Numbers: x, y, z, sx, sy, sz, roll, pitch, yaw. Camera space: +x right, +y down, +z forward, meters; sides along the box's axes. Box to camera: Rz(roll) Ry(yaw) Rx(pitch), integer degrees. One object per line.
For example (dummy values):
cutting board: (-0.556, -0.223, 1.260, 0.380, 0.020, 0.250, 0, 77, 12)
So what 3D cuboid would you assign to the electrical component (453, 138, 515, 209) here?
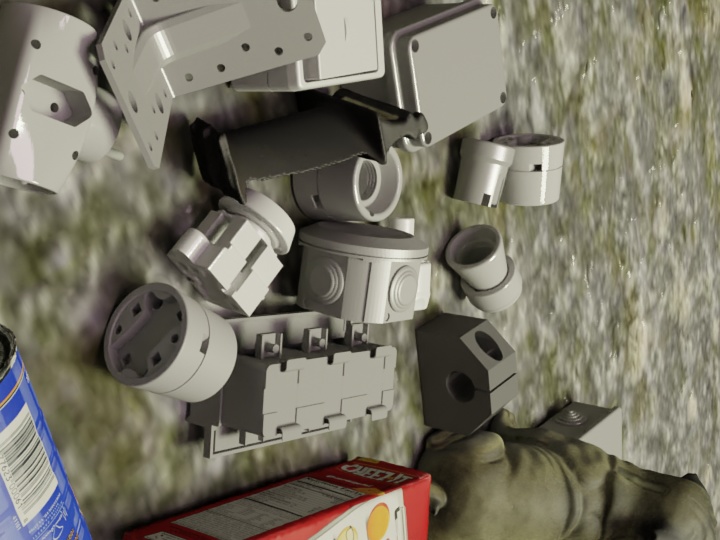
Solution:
electrical component: (0.091, -0.072, 0.801, 0.040, 0.040, 0.046, 7, 97, -52)

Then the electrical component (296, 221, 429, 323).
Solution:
electrical component: (0.000, 0.000, 0.664, 0.080, 0.080, 0.051, -4, 105, -52)

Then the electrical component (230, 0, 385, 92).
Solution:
electrical component: (-0.024, -0.138, 0.621, 0.096, 0.061, 0.061, -21, 112, -49)

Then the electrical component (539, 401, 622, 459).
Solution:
electrical component: (0.195, 0.174, 0.970, 0.100, 0.048, 0.099, -22, 114, -48)

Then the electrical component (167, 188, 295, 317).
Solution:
electrical component: (-0.069, -0.012, 0.601, 0.055, 0.048, 0.066, -55, 135, -21)

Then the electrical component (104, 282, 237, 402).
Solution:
electrical component: (-0.098, 0.040, 0.565, 0.047, 0.055, 0.055, 34, 69, -53)

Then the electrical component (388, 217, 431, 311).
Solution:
electrical component: (0.027, -0.004, 0.726, 0.043, 0.043, 0.062, -5, 99, -52)

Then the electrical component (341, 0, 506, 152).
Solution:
electrical component: (0.044, -0.130, 0.714, 0.113, 0.057, 0.078, -33, 121, -45)

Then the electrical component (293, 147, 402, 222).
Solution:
electrical component: (-0.006, -0.057, 0.670, 0.055, 0.047, 0.055, -13, 106, -51)

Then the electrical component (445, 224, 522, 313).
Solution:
electrical component: (0.095, 0.000, 0.813, 0.045, 0.045, 0.055, -59, 137, -27)

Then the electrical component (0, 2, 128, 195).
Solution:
electrical component: (-0.139, -0.073, 0.500, 0.079, 0.043, 0.077, 19, 81, -51)

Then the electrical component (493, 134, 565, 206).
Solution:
electrical component: (0.131, -0.078, 0.839, 0.055, 0.055, 0.047, -22, 117, -48)

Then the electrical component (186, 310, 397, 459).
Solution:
electrical component: (-0.036, 0.066, 0.641, 0.121, 0.063, 0.078, -3, 98, -52)
